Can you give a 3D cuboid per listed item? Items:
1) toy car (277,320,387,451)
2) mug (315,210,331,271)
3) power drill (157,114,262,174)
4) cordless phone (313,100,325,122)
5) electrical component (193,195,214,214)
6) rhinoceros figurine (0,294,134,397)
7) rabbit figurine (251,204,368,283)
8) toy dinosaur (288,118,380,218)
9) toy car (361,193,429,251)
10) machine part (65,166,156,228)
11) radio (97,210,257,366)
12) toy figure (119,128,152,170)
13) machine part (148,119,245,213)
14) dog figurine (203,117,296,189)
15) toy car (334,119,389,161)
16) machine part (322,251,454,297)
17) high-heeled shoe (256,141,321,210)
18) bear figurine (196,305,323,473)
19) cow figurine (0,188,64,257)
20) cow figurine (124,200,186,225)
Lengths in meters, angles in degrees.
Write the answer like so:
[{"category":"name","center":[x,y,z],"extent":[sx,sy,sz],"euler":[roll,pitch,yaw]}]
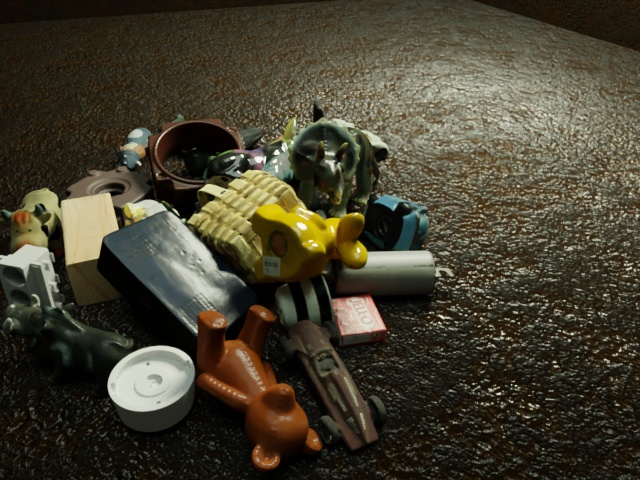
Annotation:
[{"category":"toy car","center":[0.014,0.188,0.733],"extent":[0.089,0.053,0.202],"euler":[-12,44,-24]},{"category":"mug","center":[-0.002,-0.003,0.982],"extent":[0.081,0.109,0.107],"euler":[-9,23,-5]},{"category":"power drill","center":[-0.286,-0.246,1.343],"extent":[0.207,0.085,0.232],"euler":[25,43,18]},{"category":"cordless phone","center":[-0.010,-0.250,1.261],"extent":[0.089,0.184,0.147],"euler":[-7,36,-5]},{"category":"electrical component","center":[-0.220,-0.059,1.067],"extent":[0.063,0.094,0.021],"euler":[-15,-4,-24]},{"category":"rhinoceros figurine","center":[-0.351,0.142,0.744],"extent":[0.190,0.112,0.073],"euler":[18,40,9]},{"category":"rabbit figurine","center":[0.000,-0.003,0.831],"extent":[0.162,0.121,0.173],"euler":[-7,0,37]},{"category":"toy dinosaur","center":[0.049,-0.159,1.078],"extent":[0.131,0.192,0.405],"euler":[20,28,15]},{"category":"toy car","center":[0.153,-0.026,1.035],"extent":[0.103,0.109,0.162],"euler":[8,15,-34]},{"category":"machine part","center":[-0.434,-0.088,1.117],"extent":[0.179,0.056,0.179],"euler":[2,36,-1]},{"category":"radio","center":[-0.215,0.066,0.822],"extent":[0.230,0.073,0.131],"euler":[43,45,10]},{"category":"toy figure","center":[-0.454,-0.222,1.311],"extent":[0.064,0.057,0.154],"euler":[-30,30,22]},{"category":"machine part","center":[-0.261,-0.165,1.158],"extent":[0.201,0.087,0.201],"euler":[-9,59,-17]},{"category":"dog figurine","center":[-0.115,-0.163,1.085],"extent":[0.191,0.108,0.219],"euler":[26,56,-13]},{"category":"toy car","center":[0.098,-0.244,1.314],"extent":[0.201,0.056,0.074],"euler":[8,31,-48]},{"category":"machine part","center":[0.106,0.057,0.919],"extent":[0.243,0.079,0.079],"euler":[-2,35,-6]},{"category":"high-heeled shoe","center":[-0.057,-0.144,1.237],"extent":[0.249,0.086,0.145],"euler":[50,16,22]},{"category":"bear figurine","center":[-0.078,0.185,0.683],"extent":[0.120,0.131,0.196],"euler":[0,22,-40]},{"category":"cow figurine","center":[-0.510,-0.030,0.968],"extent":[0.085,0.127,0.195],"euler":[-10,34,-11]},{"category":"cow figurine","center":[-0.297,-0.023,1.025],"extent":[0.098,0.068,0.168],"euler":[-22,42,-39]}]
